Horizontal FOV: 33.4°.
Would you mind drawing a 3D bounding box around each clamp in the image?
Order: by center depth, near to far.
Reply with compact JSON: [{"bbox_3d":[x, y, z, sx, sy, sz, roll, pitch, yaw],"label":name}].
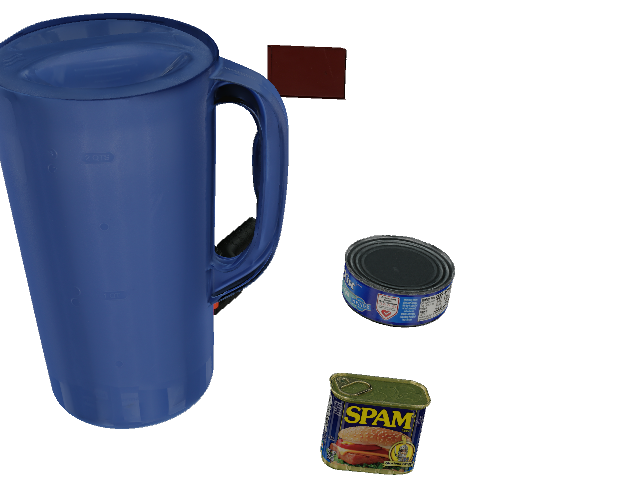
[{"bbox_3d":[-0.106,0.020,1.078,0.120,0.039,0.171,-11,33,-11],"label":"clamp"}]

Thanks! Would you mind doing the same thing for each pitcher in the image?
[{"bbox_3d":[-0.113,-0.007,0.653,0.144,0.243,0.149,-24,39,-33],"label":"pitcher"}]

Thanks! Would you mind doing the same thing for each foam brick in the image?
[{"bbox_3d":[-0.015,-0.171,1.083,0.078,0.051,0.053,1,12,-5],"label":"foam brick"}]

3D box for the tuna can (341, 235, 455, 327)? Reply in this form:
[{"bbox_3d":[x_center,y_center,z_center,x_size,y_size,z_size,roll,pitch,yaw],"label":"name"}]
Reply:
[{"bbox_3d":[0.060,0.031,0.830,0.086,0.034,0.086,5,30,-3],"label":"tuna can"}]

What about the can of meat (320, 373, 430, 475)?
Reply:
[{"bbox_3d":[0.054,0.188,1.089,0.102,0.084,0.057,7,18,-7],"label":"can of meat"}]
